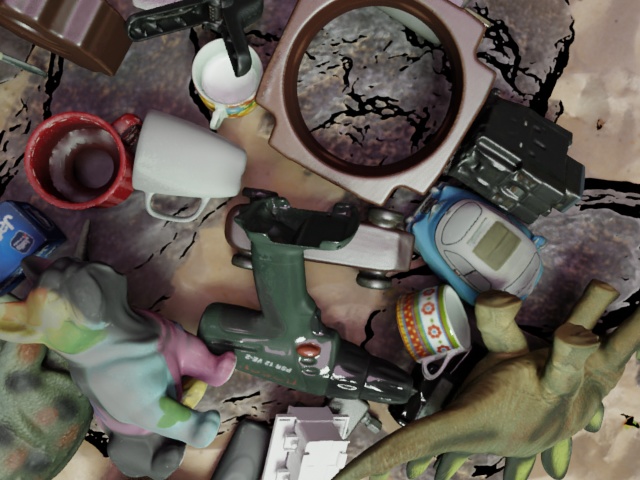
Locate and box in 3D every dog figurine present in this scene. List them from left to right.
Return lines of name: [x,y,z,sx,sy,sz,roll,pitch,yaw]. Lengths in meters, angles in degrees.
dog figurine: [-0.196,0.110,0.489,0.219,0.108,0.191,36,125,-14]

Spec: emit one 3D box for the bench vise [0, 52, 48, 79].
bench vise: [-0.371,-0.081,0.504,0.224,0.128,0.240,-27,73,2]

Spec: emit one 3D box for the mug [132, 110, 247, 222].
mug: [-0.134,-0.070,0.557,0.107,0.081,0.109,11,98,-11]

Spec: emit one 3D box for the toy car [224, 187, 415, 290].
toy car: [-0.001,-0.002,0.578,0.202,0.053,0.089,8,93,-1]

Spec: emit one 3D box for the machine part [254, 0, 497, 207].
machine part: [0.054,-0.153,0.544,0.201,0.087,0.201,28,108,-1]

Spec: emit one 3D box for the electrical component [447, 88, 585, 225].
electrical component: [0.215,-0.085,0.573,0.134,0.058,0.115,29,53,-3]

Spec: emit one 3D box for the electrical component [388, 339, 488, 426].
electrical component: [0.137,0.162,0.590,0.075,0.048,0.119,29,86,-4]

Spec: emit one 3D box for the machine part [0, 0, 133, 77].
machine part: [-0.267,-0.217,0.504,0.179,0.179,0.056,24,90,-4]

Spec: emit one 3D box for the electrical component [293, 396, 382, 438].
electrical component: [0.020,0.194,0.591,0.094,0.021,0.063,36,86,-4]

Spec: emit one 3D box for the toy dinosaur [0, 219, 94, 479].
toy dinosaur: [-0.304,0.186,0.522,0.192,0.131,0.405,45,77,-20]

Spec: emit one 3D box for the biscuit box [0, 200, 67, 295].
biscuit box: [-0.358,0.047,0.541,0.202,0.063,0.059,-45,94,-4]

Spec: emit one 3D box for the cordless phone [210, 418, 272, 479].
cordless phone: [-0.136,0.262,0.559,0.147,0.088,0.184,28,75,-3]

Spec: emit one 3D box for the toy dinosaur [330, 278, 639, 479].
toy dinosaur: [0.193,0.152,0.514,0.471,0.105,0.198,-4,113,-26]

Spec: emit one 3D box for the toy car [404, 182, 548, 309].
toy car: [0.175,0.008,0.570,0.161,0.103,0.109,42,85,-5]

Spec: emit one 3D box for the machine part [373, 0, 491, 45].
machine part: [0.079,-0.287,0.580,0.243,0.079,0.079,31,86,-3]

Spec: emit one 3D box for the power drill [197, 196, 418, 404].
power drill: [-0.007,0.064,0.529,0.232,0.086,0.207,9,127,8]
